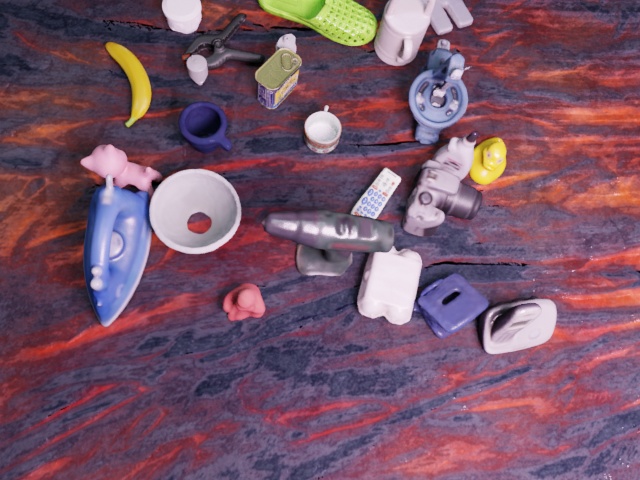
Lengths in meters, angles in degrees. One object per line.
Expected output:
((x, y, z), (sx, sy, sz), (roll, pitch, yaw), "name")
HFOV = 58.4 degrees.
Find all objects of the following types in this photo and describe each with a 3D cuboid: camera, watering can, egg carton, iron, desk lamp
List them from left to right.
((-0.374, 0.015, 1.013), (0.118, 0.141, 0.258), (4, 72, -5), "iron")
((0.132, 0.083, 1.090), (0.107, 0.069, 0.150), (15, 72, -2), "egg carton")
((0.177, -0.470, 1.202), (0.101, 0.194, 0.173), (-21, 76, -12), "watering can")
((0.248, -0.078, 1.137), (0.137, 0.101, 0.143), (19, 72, 0), "camera")
((0.283, -0.603, 1.246), (0.118, 0.213, 0.203), (-24, 77, -13), "desk lamp")

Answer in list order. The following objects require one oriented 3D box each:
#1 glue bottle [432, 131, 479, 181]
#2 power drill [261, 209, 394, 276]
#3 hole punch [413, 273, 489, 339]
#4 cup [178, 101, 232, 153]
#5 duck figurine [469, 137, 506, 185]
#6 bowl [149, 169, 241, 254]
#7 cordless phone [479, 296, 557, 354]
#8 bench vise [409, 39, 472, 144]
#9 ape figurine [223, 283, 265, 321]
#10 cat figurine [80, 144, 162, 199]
((0.276, -0.172, 1.132), (0.078, 0.173, 0.037), (23, 72, 1), "glue bottle")
((0.009, 0.004, 1.027), (0.229, 0.208, 0.075), (1, 72, -6), "power drill")
((0.244, 0.121, 1.080), (0.109, 0.091, 0.101), (-34, 79, -15), "hole punch")
((-0.216, -0.203, 1.125), (0.117, 0.095, 0.092), (40, 73, 7), "cup")
((0.358, -0.175, 1.189), (0.077, 0.086, 0.105), (27, 72, 2), "duck figurine")
((-0.233, -0.045, 1.084), (0.167, 0.074, 0.167), (2, 73, -6), "bowl")
((0.377, 0.145, 1.039), (0.148, 0.185, 0.094), (-12, 74, -10), "cordless phone")
((0.235, -0.327, 1.151), (0.121, 0.219, 0.207), (-7, 74, -8), "bench vise")
((-0.135, 0.111, 1.038), (0.078, 0.092, 0.076), (28, 72, 3), "ape figurine")
((-0.371, -0.137, 1.073), (0.128, 0.117, 0.067), (15, 72, -2), "cat figurine")
